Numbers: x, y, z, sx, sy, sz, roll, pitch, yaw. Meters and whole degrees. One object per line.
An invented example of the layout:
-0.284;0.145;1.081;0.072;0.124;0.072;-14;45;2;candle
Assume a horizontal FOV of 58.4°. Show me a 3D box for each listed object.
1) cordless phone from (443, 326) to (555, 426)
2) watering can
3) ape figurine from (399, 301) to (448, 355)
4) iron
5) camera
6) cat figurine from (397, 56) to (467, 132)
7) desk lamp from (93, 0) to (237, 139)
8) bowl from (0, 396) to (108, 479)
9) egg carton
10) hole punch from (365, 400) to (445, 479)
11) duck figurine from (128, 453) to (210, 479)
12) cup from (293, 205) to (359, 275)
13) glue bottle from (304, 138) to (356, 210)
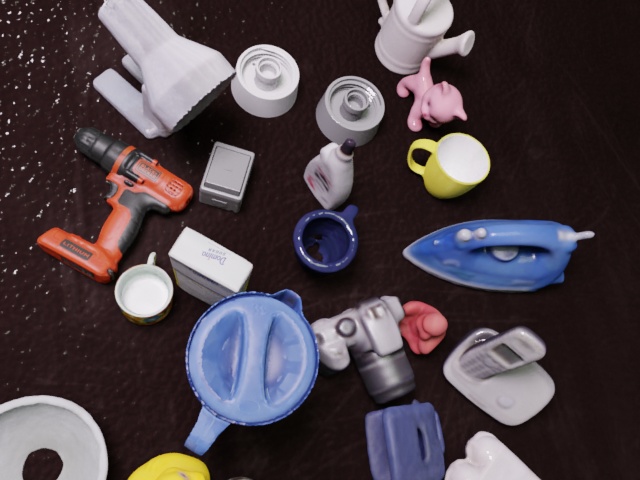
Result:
0.267;0.181;0.783;0.147;0.185;0.094;37;68;0;cordless phone
0.171;-0.362;0.929;0.173;0.194;0.101;20;69;-6;watering can
0.153;0.124;0.824;0.076;0.092;0.078;6;71;-11;ape figurine
0.268;0.008;0.862;0.258;0.141;0.118;2;72;-13;iron
0.067;0.157;0.788;0.143;0.100;0.137;-20;78;-18;camera
0.186;-0.236;0.933;0.067;0.117;0.128;-13;76;-17;cat figurine
-0.221;-0.223;0.781;0.203;0.213;0.118;42;68;2;desk lamp
-0.332;0.269;0.671;0.167;0.074;0.167;4;72;-12;bowl
0.246;0.347;0.786;0.150;0.069;0.107;43;68;3;egg carton
0.121;0.272;0.769;0.101;0.091;0.108;-4;73;-14;hole punch
-0.184;0.300;0.690;0.105;0.086;0.077;-6;74;-15;duck figurine
0.008;0.003;0.827;0.091;0.095;0.118;39;68;1;cup
0.022;-0.104;0.822;0.037;0.173;0.078;-36;83;-21;glue bottle
